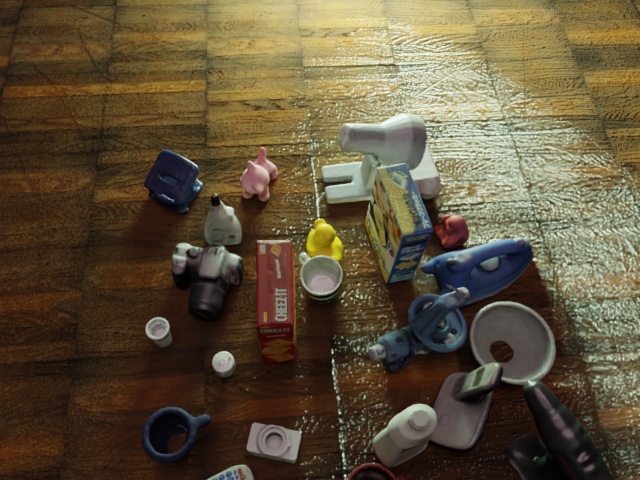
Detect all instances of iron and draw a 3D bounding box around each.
[{"bbox_3d":[0.349,0.040,1.177,0.258,0.141,0.118,-18,64,-12],"label":"iron"}]

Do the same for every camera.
[{"bbox_3d":[-0.234,0.082,1.145,0.143,0.101,0.137,9,61,2],"label":"camera"}]

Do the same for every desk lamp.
[{"bbox_3d":[0.113,-0.179,1.242,0.203,0.213,0.118,-8,62,-7],"label":"desk lamp"}]

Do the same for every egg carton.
[{"bbox_3d":[0.212,-0.158,1.318,0.107,0.069,0.150,-11,63,-9],"label":"egg carton"}]

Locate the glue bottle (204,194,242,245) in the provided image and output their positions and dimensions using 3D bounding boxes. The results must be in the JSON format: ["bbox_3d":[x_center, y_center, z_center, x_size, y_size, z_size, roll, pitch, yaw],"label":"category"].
[{"bbox_3d":[-0.204,-0.044,1.174,0.078,0.173,0.037,-2,61,-4],"label":"glue bottle"}]

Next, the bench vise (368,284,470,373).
[{"bbox_3d":[0.197,0.170,1.054,0.208,0.220,0.121,-40,70,-21],"label":"bench vise"}]

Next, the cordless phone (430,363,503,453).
[{"bbox_3d":[0.263,0.292,1.011,0.094,0.185,0.148,21,62,8],"label":"cordless phone"}]

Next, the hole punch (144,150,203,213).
[{"bbox_3d":[-0.323,-0.129,1.260,0.108,0.091,0.101,27,63,11],"label":"hole punch"}]

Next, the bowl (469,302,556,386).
[{"bbox_3d":[0.368,0.210,1.124,0.167,0.075,0.167,1,61,-2],"label":"bowl"}]

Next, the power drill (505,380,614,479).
[{"bbox_3d":[0.394,0.359,0.968,0.076,0.208,0.229,-29,67,-17],"label":"power drill"}]

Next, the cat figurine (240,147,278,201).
[{"bbox_3d":[-0.138,-0.145,1.264,0.067,0.118,0.128,11,61,3],"label":"cat figurine"}]

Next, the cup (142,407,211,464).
[{"bbox_3d":[-0.244,0.343,1.007,0.118,0.095,0.091,-21,65,-14],"label":"cup"}]

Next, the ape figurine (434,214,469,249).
[{"bbox_3d":[0.289,-0.025,1.237,0.076,0.092,0.078,19,62,7],"label":"ape figurine"}]

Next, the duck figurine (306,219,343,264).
[{"bbox_3d":[0.011,0.004,1.210,0.077,0.086,0.104,-16,63,-11],"label":"duck figurine"}]
